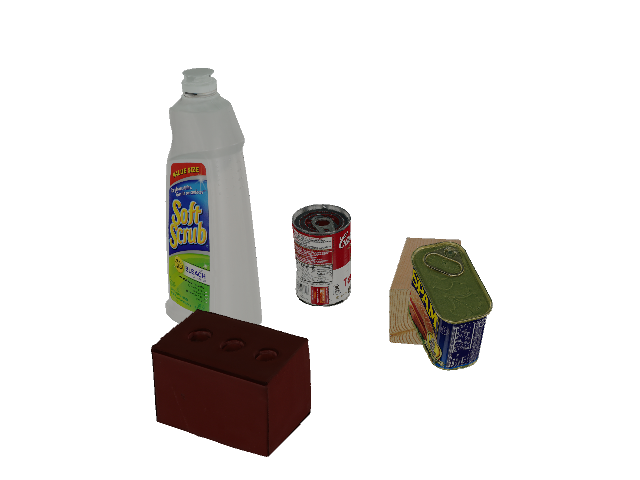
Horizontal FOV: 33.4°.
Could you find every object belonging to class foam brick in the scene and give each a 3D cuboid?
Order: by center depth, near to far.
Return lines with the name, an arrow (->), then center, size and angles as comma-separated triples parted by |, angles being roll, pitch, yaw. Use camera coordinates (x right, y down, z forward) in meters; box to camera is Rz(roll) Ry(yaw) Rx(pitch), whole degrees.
foam brick -> -0.051, 0.081, 0.615 | 0.078, 0.051, 0.052 | 13, 28, 23

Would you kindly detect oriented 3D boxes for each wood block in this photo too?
wood block -> 0.163, 0.075, 1.634 | 0.091, 0.090, 0.206 | 3, 22, 10

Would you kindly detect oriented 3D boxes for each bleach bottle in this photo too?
bleach bottle -> -0.108, -0.036, 0.994 | 0.067, 0.251, 0.103 | -23, 31, -37

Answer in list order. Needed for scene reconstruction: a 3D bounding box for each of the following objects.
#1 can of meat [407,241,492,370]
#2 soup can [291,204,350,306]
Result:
can of meat -> 0.125, 0.067, 1.062 | 0.057, 0.102, 0.084 | -12, -42, -12
soup can -> 0.002, 0.018, 1.247 | 0.068, 0.102, 0.068 | -1, 30, 0
